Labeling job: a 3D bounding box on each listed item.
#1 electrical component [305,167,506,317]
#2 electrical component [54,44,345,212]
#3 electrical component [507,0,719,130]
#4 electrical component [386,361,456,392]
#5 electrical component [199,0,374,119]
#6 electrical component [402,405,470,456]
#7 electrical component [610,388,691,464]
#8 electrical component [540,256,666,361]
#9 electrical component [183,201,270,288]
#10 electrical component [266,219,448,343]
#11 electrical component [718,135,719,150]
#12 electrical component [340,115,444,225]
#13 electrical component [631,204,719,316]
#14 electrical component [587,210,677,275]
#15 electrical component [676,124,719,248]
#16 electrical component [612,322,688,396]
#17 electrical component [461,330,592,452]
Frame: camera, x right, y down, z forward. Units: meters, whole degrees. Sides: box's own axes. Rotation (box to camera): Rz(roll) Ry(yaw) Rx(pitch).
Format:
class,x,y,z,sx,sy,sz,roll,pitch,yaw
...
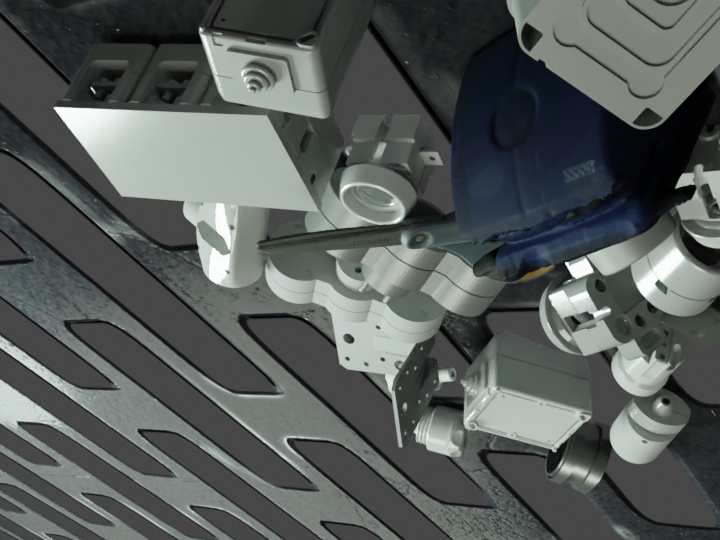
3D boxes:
class,x,y,z,sx,sy,sz,roll,pitch,yaw
electrical component,0.026,-0.006,0.716,0.138,0.052,0.073,25,126,-13
electrical component,-0.095,-0.092,0.667,0.150,0.061,0.089,6,148,25
electrical component,0.121,-0.125,0.431,0.078,0.057,0.113,30,121,-16
electrical component,0.054,0.090,0.913,0.061,0.035,0.035,-9,140,39
electrical component,-0.036,-0.120,0.545,0.062,0.096,0.061,12,151,14
electrical component,0.069,0.145,0.989,0.062,0.043,0.043,13,151,17
electrical component,0.227,0.117,0.839,0.043,0.043,0.081,17,151,6
electrical component,0.155,0.024,0.705,0.078,0.058,0.057,59,148,-1
electrical component,-0.100,-0.040,0.770,0.079,0.043,0.077,38,137,29
electrical component,0.000,0.000,0.773,0.138,0.052,0.073,20,151,3
electrical component,0.206,-0.087,0.482,0.062,0.061,0.096,18,151,4
electrical component,0.016,-0.061,0.654,0.066,0.055,0.048,4,147,27
electrical component,0.196,-0.008,0.634,0.055,0.055,0.047,22,148,-3
electrical component,0.144,-0.030,0.604,0.047,0.055,0.055,53,146,-2
electrical component,0.193,-0.045,0.580,0.066,0.048,0.055,-2,137,35
electrical component,0.207,0.062,0.764,0.040,0.040,0.046,21,145,-2
electrical component,0.123,0.090,0.831,0.096,0.061,0.061,16,139,-12
